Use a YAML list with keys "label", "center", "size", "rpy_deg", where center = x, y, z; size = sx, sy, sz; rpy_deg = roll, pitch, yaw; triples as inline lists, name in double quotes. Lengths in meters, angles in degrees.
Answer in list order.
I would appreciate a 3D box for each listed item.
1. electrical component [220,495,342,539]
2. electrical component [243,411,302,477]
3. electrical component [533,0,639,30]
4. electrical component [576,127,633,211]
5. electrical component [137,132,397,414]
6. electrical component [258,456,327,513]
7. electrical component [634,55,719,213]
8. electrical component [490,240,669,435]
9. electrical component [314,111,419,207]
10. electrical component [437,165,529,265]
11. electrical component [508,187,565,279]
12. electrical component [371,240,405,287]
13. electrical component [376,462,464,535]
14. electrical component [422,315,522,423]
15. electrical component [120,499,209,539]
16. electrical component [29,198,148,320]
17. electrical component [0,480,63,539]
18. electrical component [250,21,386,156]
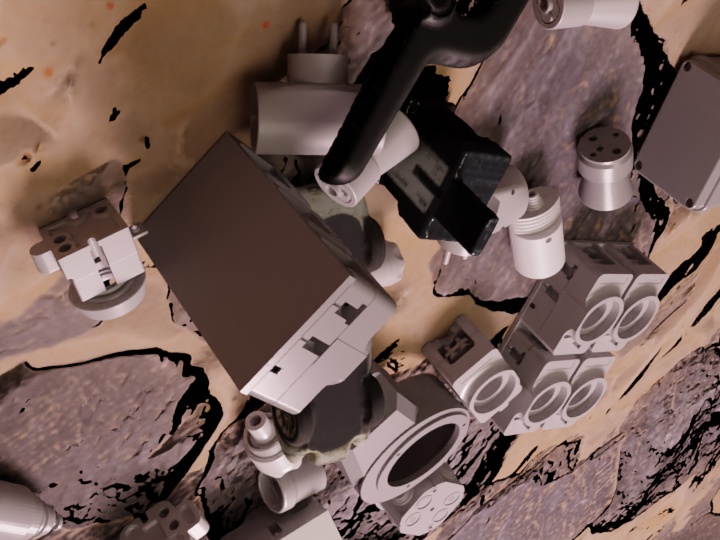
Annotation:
- label: "electrical component"
  center: [-0.098, 0.282, 0.921]
  size: [0.186, 0.060, 0.105]
  rpy_deg: [-29, 114, -15]
- label: "electrical component"
  center: [-0.071, 0.133, 0.847]
  size: [0.043, 0.043, 0.062]
  rpy_deg: [-35, 141, -8]
- label: "electrical component"
  center: [0.151, -0.184, 0.734]
  size: [0.065, 0.044, 0.044]
  rpy_deg: [-12, 134, -26]
- label: "electrical component"
  center: [0.198, -0.082, 0.868]
  size: [0.045, 0.045, 0.055]
  rpy_deg: [-32, 141, -12]
- label: "electrical component"
  center: [-0.057, 0.001, 0.644]
  size: [0.089, 0.150, 0.062]
  rpy_deg: [-47, 141, 7]
- label: "electrical component"
  center: [-0.057, 0.178, 0.908]
  size: [0.046, 0.040, 0.040]
  rpy_deg: [-17, 136, -37]
- label: "electrical component"
  center: [0.288, -0.113, 0.889]
  size: [0.057, 0.078, 0.113]
  rpy_deg: [-10, 132, -38]
- label: "electrical component"
  center: [0.196, 0.066, 0.997]
  size: [0.105, 0.060, 0.186]
  rpy_deg: [0, 126, -41]
- label: "electrical component"
  center: [0.002, -0.073, 0.695]
  size: [0.065, 0.044, 0.044]
  rpy_deg: [-48, 146, -22]
- label: "electrical component"
  center: [0.080, -0.037, 0.811]
  size: [0.077, 0.043, 0.079]
  rpy_deg: [-15, 135, -30]
- label: "electrical component"
  center: [0.141, -0.034, 0.867]
  size: [0.043, 0.043, 0.081]
  rpy_deg: [-32, 141, -12]
- label: "electrical component"
  center: [0.000, 0.000, 0.787]
  size: [0.061, 0.035, 0.035]
  rpy_deg: [-17, 136, -24]
- label: "electrical component"
  center: [0.055, 0.209, 1.023]
  size: [0.080, 0.051, 0.080]
  rpy_deg: [-23, 139, -22]
- label: "electrical component"
  center: [0.102, 0.091, 0.944]
  size: [0.050, 0.055, 0.089]
  rpy_deg: [-40, 142, -2]
- label: "electrical component"
  center: [-0.152, 0.226, 0.858]
  size: [0.078, 0.058, 0.057]
  rpy_deg: [-36, 139, -8]
- label: "electrical component"
  center: [-0.156, -0.004, 0.641]
  size: [0.066, 0.048, 0.055]
  rpy_deg: [-28, 133, -17]
- label: "electrical component"
  center: [-0.238, 0.168, 0.741]
  size: [0.040, 0.040, 0.078]
  rpy_deg: [-48, 142, 8]
- label: "electrical component"
  center: [-0.026, -0.109, 0.645]
  size: [0.077, 0.043, 0.079]
  rpy_deg: [-1, 100, -13]
